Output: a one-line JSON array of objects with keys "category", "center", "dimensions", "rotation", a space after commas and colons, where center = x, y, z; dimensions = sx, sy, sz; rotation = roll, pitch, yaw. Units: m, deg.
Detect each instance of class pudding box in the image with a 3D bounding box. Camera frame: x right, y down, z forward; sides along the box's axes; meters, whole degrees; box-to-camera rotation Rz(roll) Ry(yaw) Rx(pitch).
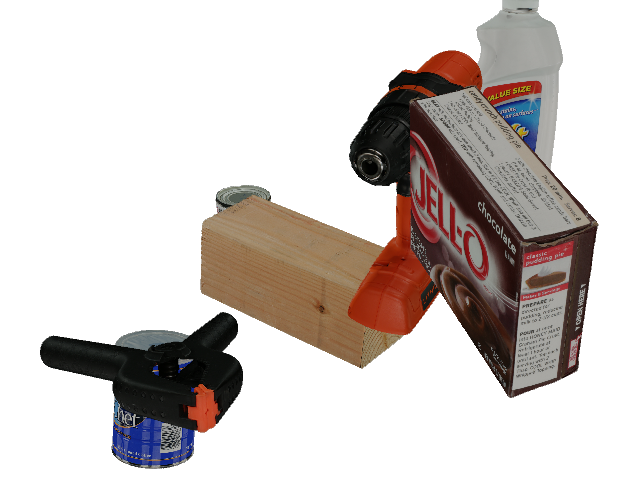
[{"category": "pudding box", "center": [0.076, -0.002, 0.475], "dimensions": [0.039, 0.090, 0.113], "rotation": [-18, 42, -13]}]

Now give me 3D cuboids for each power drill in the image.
[{"category": "power drill", "center": [0.063, -0.028, 0.769], "dimensions": [0.057, 0.188, 0.184], "rotation": [19, 34, 19]}]

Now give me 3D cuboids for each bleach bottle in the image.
[{"category": "bleach bottle", "center": [0.159, -0.101, 0.961], "dimensions": [0.103, 0.251, 0.068], "rotation": [7, 22, 13]}]

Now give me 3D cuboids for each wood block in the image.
[{"category": "wood block", "center": [-0.016, 0.038, 1.092], "dimensions": [0.206, 0.091, 0.090], "rotation": [23, 34, 29]}]

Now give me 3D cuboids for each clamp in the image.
[{"category": "clamp", "center": [-0.107, 0.095, 0.812], "dimensions": [0.164, 0.036, 0.210], "rotation": [-10, 14, -28]}]

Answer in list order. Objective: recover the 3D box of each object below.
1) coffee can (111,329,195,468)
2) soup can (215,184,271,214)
[{"category": "coffee can", "center": [-0.202, 0.192, 1.307], "dimensions": [0.103, 0.140, 0.103], "rotation": [5, 15, -2]}, {"category": "soup can", "center": [-0.092, -0.008, 1.287], "dimensions": [0.068, 0.102, 0.068], "rotation": [0, 25, 0]}]
